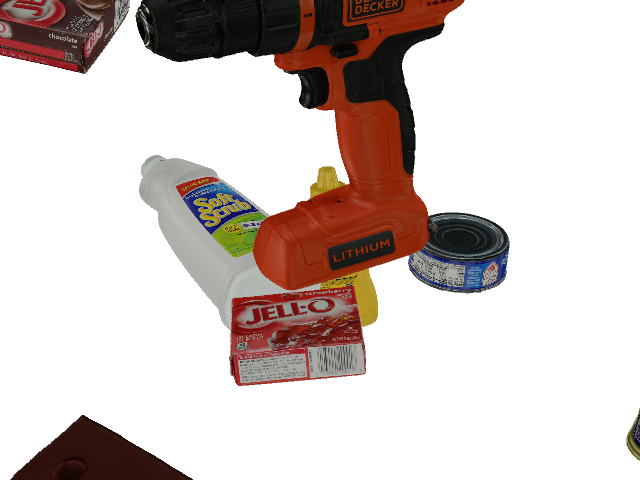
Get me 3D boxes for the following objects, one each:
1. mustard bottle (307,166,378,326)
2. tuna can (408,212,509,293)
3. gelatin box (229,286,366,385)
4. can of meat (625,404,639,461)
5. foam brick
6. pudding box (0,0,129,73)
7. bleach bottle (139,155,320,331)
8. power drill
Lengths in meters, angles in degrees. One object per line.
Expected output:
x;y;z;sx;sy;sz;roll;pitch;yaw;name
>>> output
0.013;0.009;1.213;0.096;0.192;0.058;-6;24;-3;mustard bottle
0.120;0.009;0.925;0.086;0.034;0.086;2;30;-1;tuna can
-0.017;0.063;0.725;0.089;0.030;0.073;-5;27;-1;gelatin box
0.243;0.088;0.686;0.057;0.084;0.101;20;38;24;can of meat
-0.085;0.121;0.445;0.078;0.051;0.052;23;45;28;foam brick
-0.203;-0.176;0.817;0.090;0.039;0.113;13;37;2;pudding box
-0.106;-0.013;0.993;0.102;0.068;0.251;-13;36;-33;bleach bottle
-0.003;-0.068;0.582;0.184;0.188;0.057;-15;35;-21;power drill
